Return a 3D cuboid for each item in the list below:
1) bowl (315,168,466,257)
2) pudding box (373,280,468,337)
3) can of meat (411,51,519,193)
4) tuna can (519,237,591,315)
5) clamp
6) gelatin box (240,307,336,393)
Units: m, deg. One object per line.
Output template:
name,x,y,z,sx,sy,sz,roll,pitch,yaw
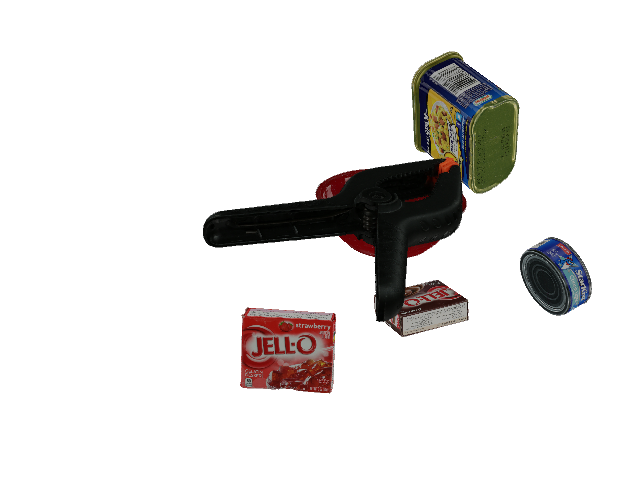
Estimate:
bowl,0.074,-0.024,1.152,0.162,0.055,0.162,3,25,-1
pudding box,0.147,0.098,1.565,0.113,0.039,0.090,-14,21,-19
can of meat,0.130,-0.104,0.952,0.057,0.102,0.084,-27,48,-19
tuna can,0.266,0.041,1.215,0.033,0.086,0.086,-27,10,-20
clamp,0.030,-0.018,0.774,0.165,0.036,0.209,19,33,27
gelatin box,-0.031,0.105,1.017,0.089,0.073,0.030,3,13,5
